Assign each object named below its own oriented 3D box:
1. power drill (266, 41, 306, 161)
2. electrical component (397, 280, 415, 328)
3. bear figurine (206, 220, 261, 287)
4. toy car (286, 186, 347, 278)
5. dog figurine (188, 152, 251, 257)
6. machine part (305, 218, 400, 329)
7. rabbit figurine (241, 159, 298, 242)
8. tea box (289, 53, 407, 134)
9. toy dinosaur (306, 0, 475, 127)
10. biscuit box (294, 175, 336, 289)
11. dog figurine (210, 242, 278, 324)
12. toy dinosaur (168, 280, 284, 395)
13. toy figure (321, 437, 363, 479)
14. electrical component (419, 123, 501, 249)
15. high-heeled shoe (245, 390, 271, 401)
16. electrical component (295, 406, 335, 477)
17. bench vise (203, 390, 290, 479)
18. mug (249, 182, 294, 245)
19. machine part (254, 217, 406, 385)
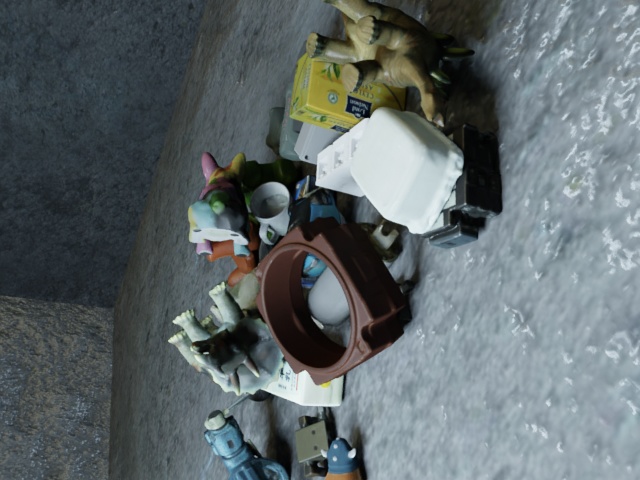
[{"bbox_3d":[-0.050,-0.267,1.107,0.207,0.086,0.232,171,107,-68],"label":"power drill"},{"bbox_3d":[0.104,0.097,0.753,0.094,0.021,0.063,-49,39,42],"label":"electrical component"},{"bbox_3d":[-0.176,0.051,1.153,0.120,0.132,0.195,-114,19,-49],"label":"bear figurine"},{"bbox_3d":[-0.002,-0.003,0.907,0.109,0.103,0.161,-24,49,45],"label":"toy car"},{"bbox_3d":[-0.188,-0.086,1.021,0.191,0.108,0.219,97,170,-67],"label":"dog figurine"},{"bbox_3d":[0.045,0.056,0.824,0.243,0.079,0.079,-56,34,39],"label":"machine part"},{"bbox_3d":[-0.120,-0.071,1.163,0.159,0.121,0.170,-37,61,58],"label":"rabbit figurine"},{"bbox_3d":[0.046,-0.219,0.831,0.068,0.169,0.098,-11,72,62],"label":"tea box"},{"bbox_3d":[0.085,-0.274,0.743,0.105,0.198,0.472,-62,31,32],"label":"toy dinosaur"},{"bbox_3d":[-0.016,-0.012,0.987,0.059,0.063,0.202,-21,60,61],"label":"biscuit box"},{"bbox_3d":[-0.110,0.105,1.076,0.121,0.190,0.172,38,145,13],"label":"dog figurine"},{"bbox_3d":[-0.167,0.205,0.960,0.192,0.131,0.404,51,157,12],"label":"toy dinosaur"},{"bbox_3d":[0.030,0.359,0.753,0.057,0.064,0.154,70,-157,-65],"label":"toy figure"},{"bbox_3d":[0.162,-0.059,0.665,0.115,0.058,0.134,-24,58,61],"label":"electrical component"},{"bbox_3d":[-0.154,0.213,1.119,0.145,0.086,0.249,113,140,-68],"label":"high-heeled shoe"},{"bbox_3d":[-0.007,0.324,0.860,0.078,0.045,0.102,-33,47,17],"label":"electrical component"},{"bbox_3d":[-0.116,0.398,0.907,0.241,0.129,0.223,18,122,63],"label":"bench vise"},{"bbox_3d":[-0.082,-0.041,1.044,0.081,0.107,0.109,2,67,18],"label":"mug"},{"bbox_3d":[0.005,0.086,0.755,0.201,0.087,0.201,-44,70,43],"label":"machine part"}]
